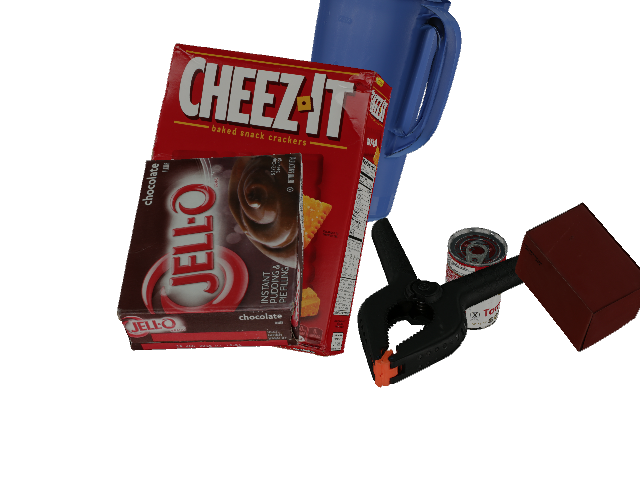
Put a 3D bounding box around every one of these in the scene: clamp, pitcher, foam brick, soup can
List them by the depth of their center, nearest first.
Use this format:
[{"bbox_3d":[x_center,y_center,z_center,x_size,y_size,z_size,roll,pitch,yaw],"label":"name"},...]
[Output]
[{"bbox_3d":[0.179,0.025,0.734,0.051,0.078,0.053,-25,-31,-16],"label":"foam brick"},{"bbox_3d":[0.084,0.050,0.945,0.165,0.036,0.209,17,40,27],"label":"clamp"},{"bbox_3d":[0.051,-0.144,1.100,0.145,0.243,0.149,11,17,-1],"label":"pitcher"},{"bbox_3d":[0.179,0.046,1.244,0.068,0.102,0.068,0,38,0],"label":"soup can"}]

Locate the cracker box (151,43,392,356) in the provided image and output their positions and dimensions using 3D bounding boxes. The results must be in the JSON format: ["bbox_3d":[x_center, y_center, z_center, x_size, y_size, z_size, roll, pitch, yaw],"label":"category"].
[{"bbox_3d":[-0.048,-0.031,0.814,0.164,0.214,0.072,10,-1,14],"label":"cracker box"}]

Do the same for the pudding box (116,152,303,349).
[{"bbox_3d":[-0.055,0.004,0.573,0.090,0.113,0.039,-2,-44,4],"label":"pudding box"}]
